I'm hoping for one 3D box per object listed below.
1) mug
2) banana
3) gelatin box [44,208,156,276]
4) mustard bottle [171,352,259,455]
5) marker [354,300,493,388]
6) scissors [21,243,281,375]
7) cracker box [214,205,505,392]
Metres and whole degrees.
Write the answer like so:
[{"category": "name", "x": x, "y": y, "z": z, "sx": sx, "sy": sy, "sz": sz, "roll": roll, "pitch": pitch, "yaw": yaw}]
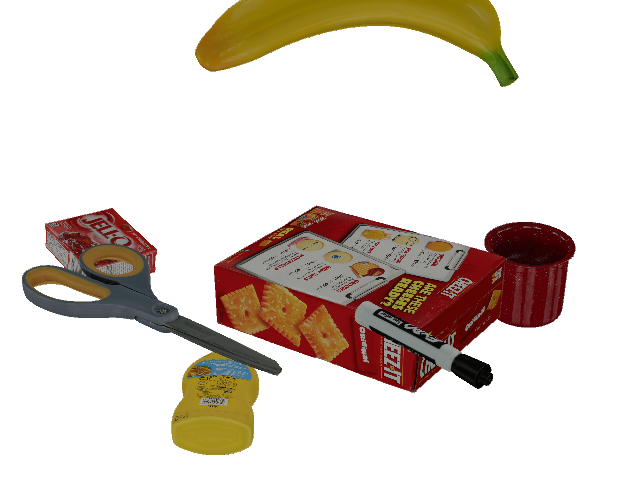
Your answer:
[{"category": "mug", "x": 0.214, "y": 0.032, "z": 1.131, "sx": 0.093, "sy": 0.081, "sz": 0.117, "roll": -6, "pitch": 31, "yaw": -7}, {"category": "banana", "x": 0.025, "y": -0.130, "z": 0.623, "sx": 0.197, "sy": 0.069, "sz": 0.037, "roll": 0, "pitch": -16, "yaw": -14}, {"category": "gelatin box", "x": -0.208, "y": 0.006, "z": 1.009, "sx": 0.073, "sy": 0.030, "sz": 0.089, "roll": -16, "pitch": 39, "yaw": -35}, {"category": "mustard bottle", "x": -0.125, "y": 0.188, "z": 1.325, "sx": 0.096, "sy": 0.058, "sz": 0.191, "roll": 0, "pitch": 26, "yaw": 1}, {"category": "marker", "x": 0.074, "y": 0.075, "z": 0.772, "sx": 0.121, "sy": 0.020, "sz": 0.020, "roll": 27, "pitch": 17, "yaw": 39}, {"category": "scissors", "x": -0.105, "y": 0.041, "z": 0.726, "sx": 0.202, "sy": 0.016, "sz": 0.096, "roll": 12, "pitch": 30, "yaw": 15}, {"category": "cracker box", "x": 0.036, "y": 0.047, "z": 0.974, "sx": 0.214, "sy": 0.072, "sz": 0.163, "roll": 17, "pitch": 30, "yaw": 31}]
